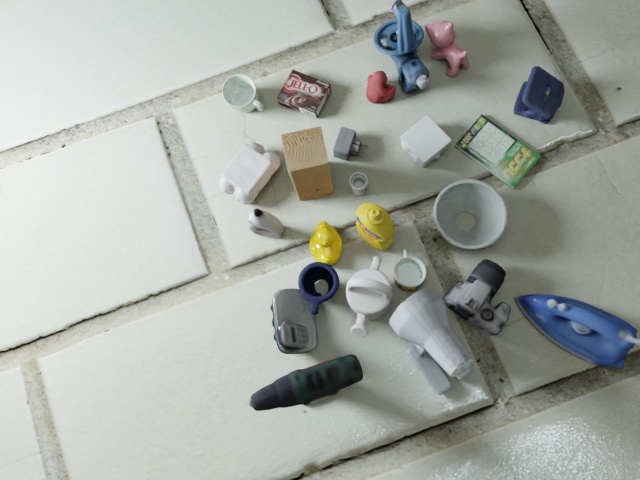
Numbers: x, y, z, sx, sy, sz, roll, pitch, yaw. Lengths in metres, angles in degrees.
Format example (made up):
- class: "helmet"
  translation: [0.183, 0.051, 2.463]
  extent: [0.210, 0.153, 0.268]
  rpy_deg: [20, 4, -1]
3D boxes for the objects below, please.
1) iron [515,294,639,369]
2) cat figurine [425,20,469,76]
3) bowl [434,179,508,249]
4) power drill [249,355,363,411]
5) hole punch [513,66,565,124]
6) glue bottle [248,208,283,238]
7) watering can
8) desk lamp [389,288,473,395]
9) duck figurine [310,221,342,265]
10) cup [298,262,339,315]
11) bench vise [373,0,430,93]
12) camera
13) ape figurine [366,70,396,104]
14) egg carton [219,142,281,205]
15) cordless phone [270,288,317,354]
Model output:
- class: "iron"
  translation: [0.554, 0.175, 1.225]
  extent: [0.258, 0.141, 0.119]
  rpy_deg: [26, 79, 9]
- class: "cat figurine"
  translation: [0.316, -0.486, 1.413]
  extent: [0.067, 0.118, 0.127]
  rpy_deg: [-40, 77, -6]
- class: "bowl"
  translation: [0.343, -0.052, 1.328]
  extent: [0.167, 0.075, 0.167]
  rpy_deg: [-1, 76, 4]
- class: "power drill"
  translation: [-0.022, 0.304, 1.197]
  extent: [0.229, 0.208, 0.075]
  rpy_deg: [-21, 76, -1]
- class: "hole punch"
  translation: [0.534, -0.350, 1.379]
  extent: [0.101, 0.091, 0.109]
  rpy_deg: [20, 79, 8]
- class: "glue bottle"
  translation: [-0.131, -0.044, 1.306]
  extent: [0.078, 0.173, 0.037]
  rpy_deg: [6, 77, 6]
- class: "watering can"
  translation: [0.107, 0.121, 1.240]
  extent: [0.101, 0.194, 0.173]
  rpy_deg: [-8, 76, 2]
- class: "desk lamp"
  translation: [0.241, 0.213, 1.199]
  extent: [0.118, 0.213, 0.203]
  rpy_deg: [-36, 77, -5]
- class: "duck figurine"
  translation: [0.012, 0.005, 1.330]
  extent: [0.077, 0.086, 0.104]
  rpy_deg: [-8, 76, 2]
- class: "cup"
  translation: [-0.002, 0.115, 1.300]
  extent: [0.091, 0.095, 0.118]
  rpy_deg: [6, 77, 5]
- class: "bench vise"
  translation: [0.214, -0.471, 1.363]
  extent: [0.121, 0.220, 0.207]
  rpy_deg: [-43, 77, -6]
- class: "camera"
  translation: [0.368, 0.120, 1.271]
  extent: [0.143, 0.101, 0.137]
  rpy_deg: [35, 81, 11]
- class: "ape figurine"
  translation: [0.146, -0.384, 1.412]
  extent: [0.076, 0.092, 0.077]
  rpy_deg: [-37, 77, -5]
- class: "egg carton"
  translation: [-0.172, -0.163, 1.391]
  extent: [0.107, 0.069, 0.150]
  rpy_deg: [33, 81, 11]
- class: "cordless phone"
  translation: [-0.064, 0.173, 1.243]
  extent: [0.094, 0.185, 0.147]
  rpy_deg: [-12, 76, 1]
